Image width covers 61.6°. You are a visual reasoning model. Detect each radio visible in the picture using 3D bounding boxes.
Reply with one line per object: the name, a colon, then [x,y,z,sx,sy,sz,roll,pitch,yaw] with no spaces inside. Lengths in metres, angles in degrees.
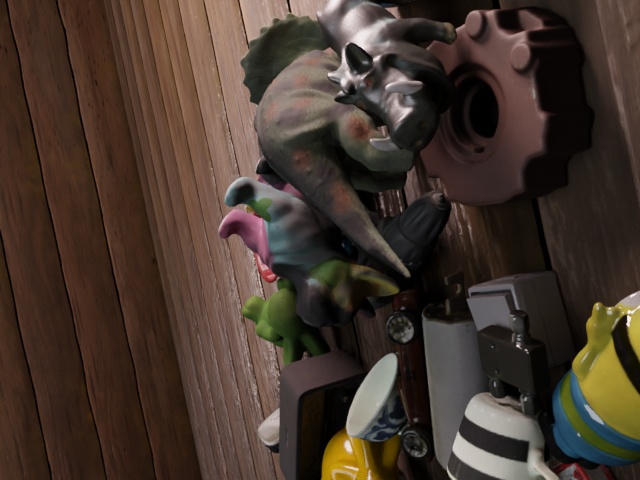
radio: [0.005,0.293,0.862,0.073,0.131,0.229,42,137,50]

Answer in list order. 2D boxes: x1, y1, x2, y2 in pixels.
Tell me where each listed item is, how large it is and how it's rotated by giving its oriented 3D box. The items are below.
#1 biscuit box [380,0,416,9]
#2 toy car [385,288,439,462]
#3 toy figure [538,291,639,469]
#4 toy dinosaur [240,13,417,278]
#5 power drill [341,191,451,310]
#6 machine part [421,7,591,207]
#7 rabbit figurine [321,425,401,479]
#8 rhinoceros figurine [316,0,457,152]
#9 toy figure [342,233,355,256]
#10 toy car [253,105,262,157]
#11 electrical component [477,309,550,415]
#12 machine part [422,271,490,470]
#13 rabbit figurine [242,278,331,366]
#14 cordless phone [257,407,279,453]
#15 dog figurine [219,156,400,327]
biscuit box: [0.103,-0.269,0.507,0.203,0.059,0.062,20,120,60]
toy car: [0.113,0.156,0.625,0.053,0.089,0.202,-2,101,27]
toy figure: [0.228,0.111,0.389,0.089,0.082,0.180,-118,31,-43]
toy dinosaur: [-0.002,-0.125,0.565,0.405,0.192,0.131,-84,-8,-49]
power drill: [0.065,-0.033,0.679,0.207,0.086,0.231,53,146,29]
machine part: [0.151,-0.113,0.481,0.180,0.056,0.179,40,137,53]
rabbit figurine: [0.075,0.332,0.758,0.173,0.122,0.162,-146,69,-81]
rhinoceros figurine: [0.056,-0.156,0.465,0.073,0.112,0.190,110,145,-48]
toy figure: [0.008,0.038,0.837,0.064,0.058,0.154,54,148,10]
toy car: [-0.034,-0.155,0.783,0.109,0.103,0.161,136,129,-58]
electrical component: [0.161,0.099,0.455,0.063,0.021,0.093,17,124,60]
machine part: [0.153,0.152,0.565,0.079,0.079,0.243,9,109,63]
rabbit figurine: [-0.058,0.139,0.904,0.170,0.121,0.159,109,137,-76]
cordless phone: [-0.048,0.287,0.916,0.089,0.146,0.184,45,163,30]
dog figurine: [-0.001,-0.002,0.636,0.219,0.191,0.108,36,141,2]
